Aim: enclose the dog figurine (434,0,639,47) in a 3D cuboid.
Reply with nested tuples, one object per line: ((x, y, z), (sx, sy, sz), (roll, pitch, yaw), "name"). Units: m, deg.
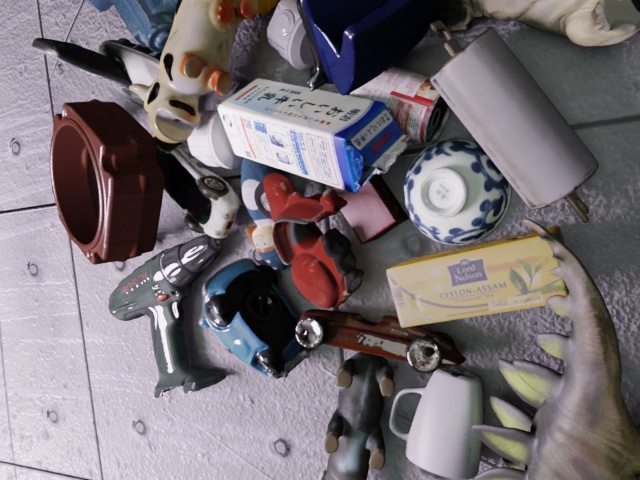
((0.207, -0.237, 0.533), (0.172, 0.121, 0.191), (44, 159, -21), "dog figurine")

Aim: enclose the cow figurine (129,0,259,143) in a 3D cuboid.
((-0.161, -0.212, 0.650), (0.127, 0.085, 0.194), (22, 94, 47), "cow figurine")

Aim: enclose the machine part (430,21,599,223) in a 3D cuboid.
((0.188, -0.117, 0.526), (0.079, 0.079, 0.243), (-39, 92, 26), "machine part")

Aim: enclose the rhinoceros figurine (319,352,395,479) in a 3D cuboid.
((0.039, 0.231, 0.652), (0.073, 0.112, 0.190), (10, 88, -2), "rhinoceros figurine")

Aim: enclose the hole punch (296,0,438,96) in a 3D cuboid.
((0.053, -0.206, 0.528), (0.142, 0.115, 0.092), (-40, 55, -10), "hole punch")

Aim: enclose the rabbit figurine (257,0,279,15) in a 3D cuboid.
((-0.035, -0.341, 0.613), (0.173, 0.162, 0.121), (13, 90, 8), "rabbit figurine")

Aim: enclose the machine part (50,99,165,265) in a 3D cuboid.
((-0.313, -0.082, 0.772), (0.202, 0.087, 0.200), (40, 126, 31), "machine part")

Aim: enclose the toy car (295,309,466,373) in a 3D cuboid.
((0.067, 0.113, 0.630), (0.202, 0.089, 0.053), (6, 85, 27), "toy car")

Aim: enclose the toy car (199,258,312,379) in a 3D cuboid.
((-0.091, 0.112, 0.717), (0.161, 0.109, 0.103), (50, 138, 2), "toy car")

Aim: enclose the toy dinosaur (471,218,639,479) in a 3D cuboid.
((0.249, 0.202, 0.507), (0.199, 0.105, 0.470), (9, 117, 30), "toy dinosaur")

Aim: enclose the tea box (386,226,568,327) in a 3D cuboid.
((0.169, 0.038, 0.565), (0.170, 0.098, 0.068), (-16, 89, 27), "tea box")

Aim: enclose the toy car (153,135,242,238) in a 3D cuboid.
((-0.185, -0.081, 0.752), (0.202, 0.056, 0.073), (43, 120, 28), "toy car")

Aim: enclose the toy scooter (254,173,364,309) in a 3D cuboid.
((-0.001, -0.002, 0.624), (0.135, 0.075, 0.183), (-14, 108, 56), "toy scooter")

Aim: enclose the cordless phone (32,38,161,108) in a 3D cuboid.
((-0.263, -0.226, 0.711), (0.147, 0.184, 0.088), (26, 103, 23), "cordless phone")

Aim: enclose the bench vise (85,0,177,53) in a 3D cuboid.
((-0.206, -0.370, 0.706), (0.241, 0.128, 0.224), (-34, 66, 4), "bench vise")

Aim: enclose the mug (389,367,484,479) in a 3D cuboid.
((0.138, 0.199, 0.616), (0.110, 0.080, 0.107), (14, 90, 33), "mug")

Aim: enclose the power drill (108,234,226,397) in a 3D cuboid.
((-0.207, 0.117, 0.781), (0.232, 0.086, 0.207), (-20, 91, 29), "power drill")

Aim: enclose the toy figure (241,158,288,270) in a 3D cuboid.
((-0.070, -0.033, 0.706), (0.064, 0.058, 0.154), (-1, 98, 59), "toy figure")
